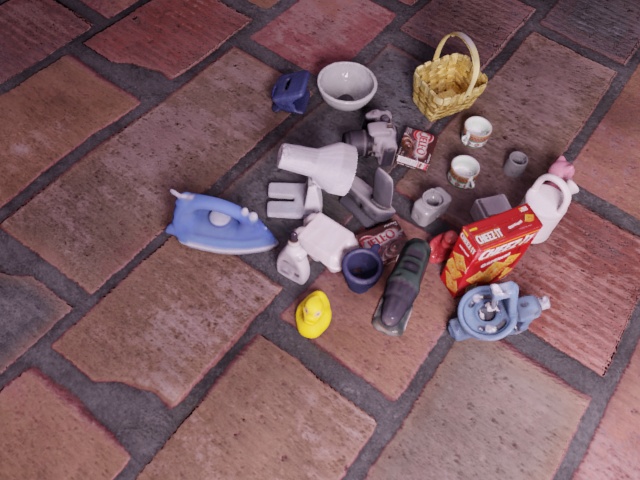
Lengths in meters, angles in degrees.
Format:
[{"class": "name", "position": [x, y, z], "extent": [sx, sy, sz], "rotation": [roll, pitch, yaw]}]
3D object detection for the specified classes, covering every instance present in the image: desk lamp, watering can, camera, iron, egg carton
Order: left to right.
[{"class": "iron", "position": [-0.219, -0.050, 1.302], "extent": [0.258, 0.141, 0.118], "rotation": [11, 58, 3]}, {"class": "desk lamp", "position": [-0.023, -0.141, 1.331], "extent": [0.203, 0.213, 0.118], "rotation": [2, 58, -3]}, {"class": "egg carton", "position": [0.012, 0.005, 1.328], "extent": [0.150, 0.069, 0.107], "rotation": [32, 61, 15]}, {"class": "camera", "position": [0.127, -0.273, 1.491], "extent": [0.137, 0.101, 0.143], "rotation": [-4, 58, -7]}, {"class": "watering can", "position": [0.532, -0.088, 1.351], "extent": [0.100, 0.194, 0.173], "rotation": [32, 61, 16]}]

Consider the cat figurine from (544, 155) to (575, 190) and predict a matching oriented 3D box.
[{"class": "cat figurine", "position": [0.593, -0.146, 1.437], "extent": [0.067, 0.118, 0.128], "rotation": [31, 61, 15]}]

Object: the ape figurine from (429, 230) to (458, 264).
[{"class": "ape figurine", "position": [0.294, 0.010, 1.332], "extent": [0.077, 0.092, 0.076], "rotation": [27, 60, 13]}]

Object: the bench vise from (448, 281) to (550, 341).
[{"class": "bench vise", "position": [0.381, 0.127, 1.190], "extent": [0.208, 0.220, 0.121], "rotation": [-26, 63, -18]}]

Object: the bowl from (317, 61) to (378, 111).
[{"class": "bowl", "position": [0.073, -0.414, 1.590], "extent": [0.167, 0.075, 0.167], "rotation": [2, 58, -3]}]

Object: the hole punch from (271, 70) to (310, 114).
[{"class": "hole punch", "position": [-0.081, -0.409, 1.566], "extent": [0.101, 0.091, 0.108], "rotation": [10, 58, 2]}]

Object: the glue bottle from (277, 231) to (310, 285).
[{"class": "glue bottle", "position": [-0.057, 0.032, 1.244], "extent": [0.078, 0.173, 0.037], "rotation": [29, 61, 14]}]

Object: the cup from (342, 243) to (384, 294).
[{"class": "cup", "position": [0.097, 0.068, 1.280], "extent": [0.091, 0.095, 0.118], "rotation": [28, 60, 13]}]

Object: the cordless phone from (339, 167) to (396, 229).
[{"class": "cordless phone", "position": [0.118, -0.129, 1.351], "extent": [0.094, 0.185, 0.147], "rotation": [-39, 68, -24]}]

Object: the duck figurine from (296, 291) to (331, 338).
[{"class": "duck figurine", "position": [-0.012, 0.149, 1.227], "extent": [0.077, 0.086, 0.104], "rotation": [16, 58, 6]}]

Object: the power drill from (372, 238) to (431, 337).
[{"class": "power drill", "position": [0.165, 0.117, 1.187], "extent": [0.075, 0.208, 0.230], "rotation": [21, 59, 9]}]
